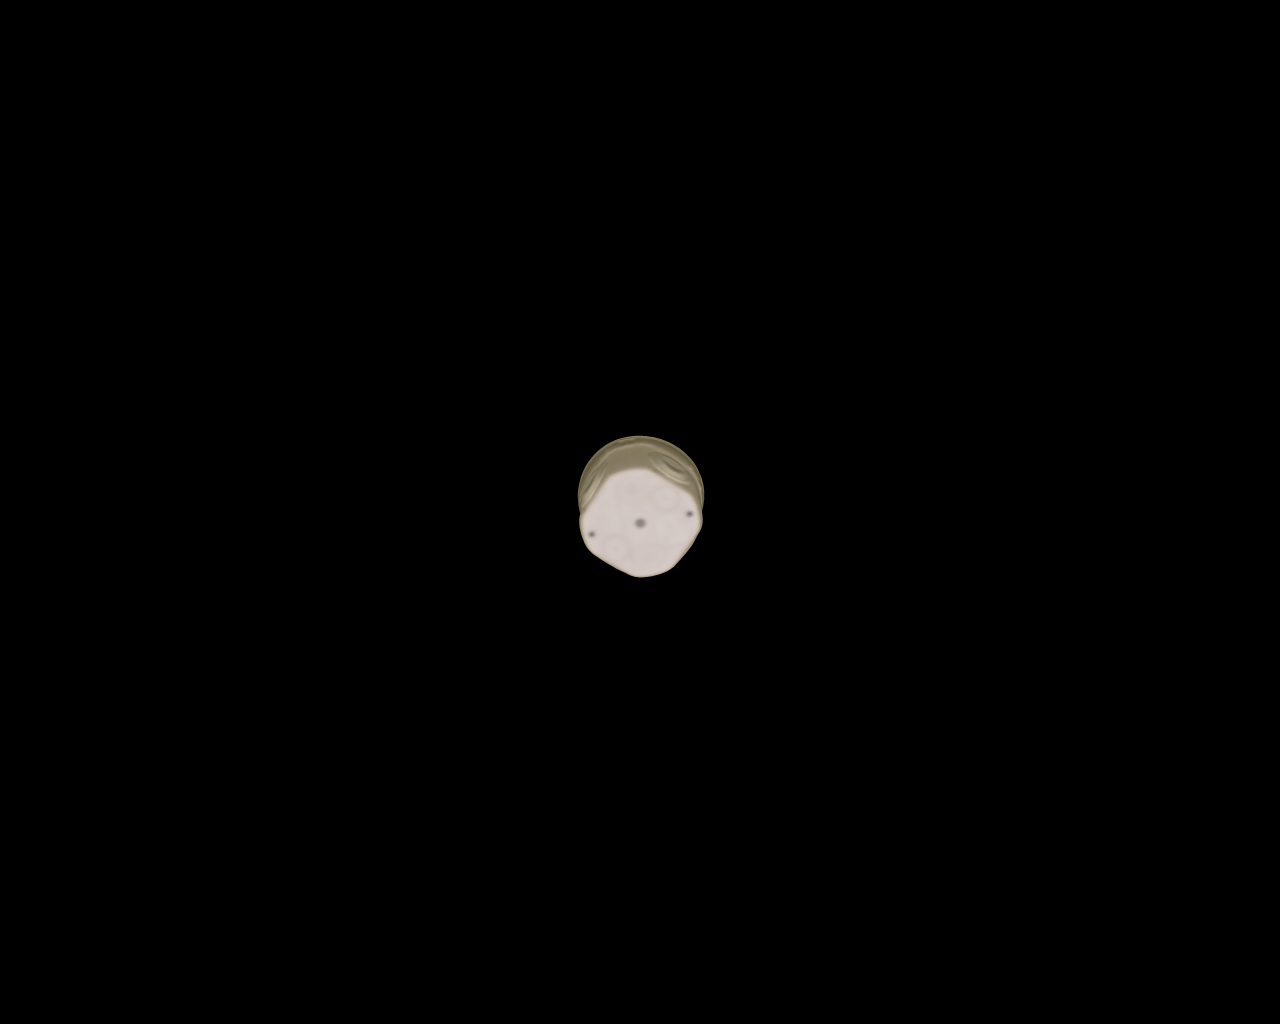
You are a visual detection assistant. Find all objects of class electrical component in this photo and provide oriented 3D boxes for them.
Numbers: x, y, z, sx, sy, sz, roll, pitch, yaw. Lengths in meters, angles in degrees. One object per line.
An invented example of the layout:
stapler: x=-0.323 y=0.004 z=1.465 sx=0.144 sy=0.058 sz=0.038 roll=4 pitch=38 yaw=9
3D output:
electrical component: x=0.001 y=-0.003 z=0.650 sx=0.080 sy=0.080 sz=0.051 roll=0 pitch=23 yaw=0
